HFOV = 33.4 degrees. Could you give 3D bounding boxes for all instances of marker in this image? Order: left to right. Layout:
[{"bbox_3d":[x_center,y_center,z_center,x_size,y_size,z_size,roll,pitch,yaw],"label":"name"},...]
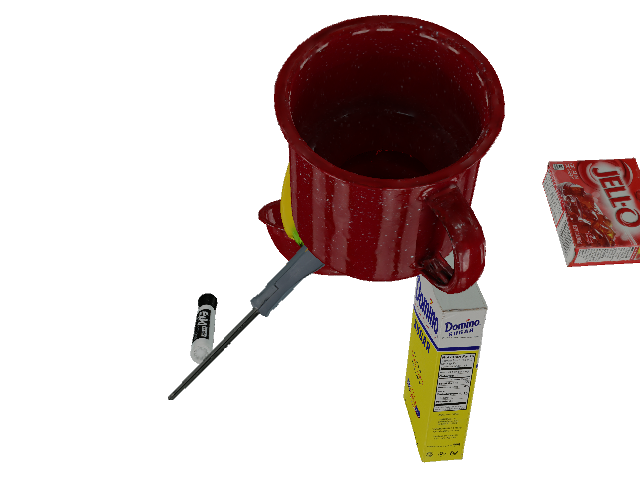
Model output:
[{"bbox_3d":[-0.106,0.078,0.981,0.020,0.020,0.121,0,20,-3],"label":"marker"}]

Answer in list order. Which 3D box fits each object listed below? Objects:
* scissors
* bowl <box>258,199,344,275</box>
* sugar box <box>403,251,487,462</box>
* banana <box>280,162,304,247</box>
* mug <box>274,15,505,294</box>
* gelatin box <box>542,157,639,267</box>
[{"bbox_3d":[-0.027,0.033,0.685,0.016,0.201,0.096,44,-7,-4],"label":"scissors"},{"bbox_3d":[0.016,-0.003,1.115,0.162,0.055,0.162,0,16,0],"label":"bowl"},{"bbox_3d":[0.108,0.103,0.956,0.048,0.176,0.093,-5,34,-7],"label":"sugar box"},{"bbox_3d":[0.005,-0.077,0.883,0.037,0.197,0.070,27,-21,-30],"label":"banana"},{"bbox_3d":[0.034,-0.027,0.455,0.093,0.117,0.081,-26,-30,-17],"label":"mug"},{"bbox_3d":[0.220,-0.024,0.832,0.073,0.089,0.030,-3,-37,-6],"label":"gelatin box"}]
